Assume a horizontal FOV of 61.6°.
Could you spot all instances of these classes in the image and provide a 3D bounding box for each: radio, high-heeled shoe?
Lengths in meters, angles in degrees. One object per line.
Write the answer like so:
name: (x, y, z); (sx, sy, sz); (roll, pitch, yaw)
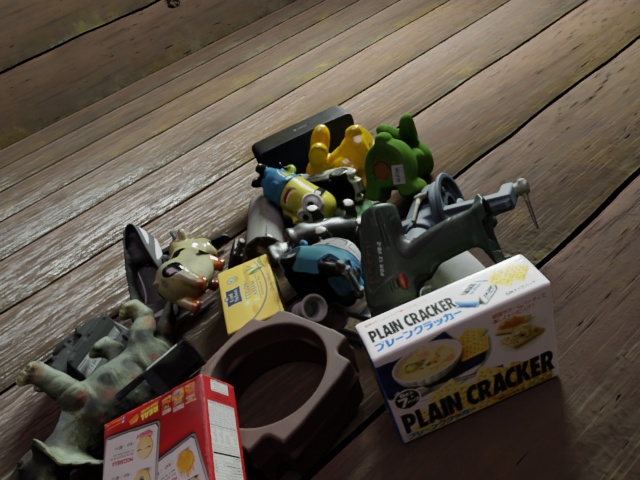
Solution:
radio: (-0.025, -0.198, 1.224); (0.230, 0.130, 0.073); (-26, 34, -7)
high-heeled shoe: (-0.329, 0.076, 0.996); (0.086, 0.145, 0.249); (-22, 32, 1)

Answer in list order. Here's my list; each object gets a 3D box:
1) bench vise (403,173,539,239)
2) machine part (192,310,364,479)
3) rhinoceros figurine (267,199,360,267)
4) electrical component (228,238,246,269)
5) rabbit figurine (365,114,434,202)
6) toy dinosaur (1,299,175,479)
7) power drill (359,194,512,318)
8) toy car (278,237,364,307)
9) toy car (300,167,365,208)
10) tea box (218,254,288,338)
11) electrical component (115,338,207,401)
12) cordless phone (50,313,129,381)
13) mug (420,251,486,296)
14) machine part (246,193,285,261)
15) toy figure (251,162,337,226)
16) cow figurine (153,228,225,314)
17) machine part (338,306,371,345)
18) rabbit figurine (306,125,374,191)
bench vise: (0.216, -0.039, 0.870); (0.241, 0.128, 0.223); (-19, 14, 33)
machine part: (-0.059, 0.203, 0.728); (0.201, 0.087, 0.201); (14, 49, 41)
rhinoceros figurine: (-0.002, -0.003, 0.964); (0.190, 0.112, 0.073); (-18, 53, -18)
electrical component: (-0.160, 0.028, 1.028); (0.021, 0.094, 0.063); (14, 33, -14)
rabbit figurine: (0.160, -0.160, 1.067); (0.121, 0.159, 0.170); (-16, 4, 39)
toy dinosaur: (-0.296, 0.218, 0.805); (0.192, 0.131, 0.405); (42, 44, 7)
power drill: (0.154, 0.044, 0.732); (0.207, 0.086, 0.232); (-25, 71, 31)
toy car: (0.016, 0.042, 0.870); (0.162, 0.109, 0.103); (-6, 36, 50)
toy car: (0.002, -0.104, 1.119); (0.202, 0.073, 0.056); (-5, 26, 33)
tea box: (-0.109, 0.108, 0.902); (0.098, 0.068, 0.170); (-23, 35, -4)
electrical component: (-0.217, 0.188, 0.739); (0.119, 0.047, 0.075); (-42, 4, -20)
cordless phone: (-0.435, 0.208, 0.948); (0.184, 0.088, 0.147); (-14, 34, 31)
mug: (0.204, 0.074, 0.772); (0.109, 0.080, 0.107); (-29, 44, -18)
machine part: (-0.108, -0.022, 1.074); (0.079, 0.079, 0.243); (-17, 34, 6)
toy figure: (-0.049, -0.093, 1.066); (0.180, 0.082, 0.089); (33, 49, 25)
cow figurine: (-0.243, 0.048, 0.979); (0.127, 0.085, 0.195); (21, 21, -1)
machine part: (0.087, 0.107, 0.827); (0.084, 0.039, 0.139); (2, 42, 43)
rabbit figurine: (0.037, -0.162, 1.149); (0.173, 0.162, 0.122); (-24, 42, 29)
